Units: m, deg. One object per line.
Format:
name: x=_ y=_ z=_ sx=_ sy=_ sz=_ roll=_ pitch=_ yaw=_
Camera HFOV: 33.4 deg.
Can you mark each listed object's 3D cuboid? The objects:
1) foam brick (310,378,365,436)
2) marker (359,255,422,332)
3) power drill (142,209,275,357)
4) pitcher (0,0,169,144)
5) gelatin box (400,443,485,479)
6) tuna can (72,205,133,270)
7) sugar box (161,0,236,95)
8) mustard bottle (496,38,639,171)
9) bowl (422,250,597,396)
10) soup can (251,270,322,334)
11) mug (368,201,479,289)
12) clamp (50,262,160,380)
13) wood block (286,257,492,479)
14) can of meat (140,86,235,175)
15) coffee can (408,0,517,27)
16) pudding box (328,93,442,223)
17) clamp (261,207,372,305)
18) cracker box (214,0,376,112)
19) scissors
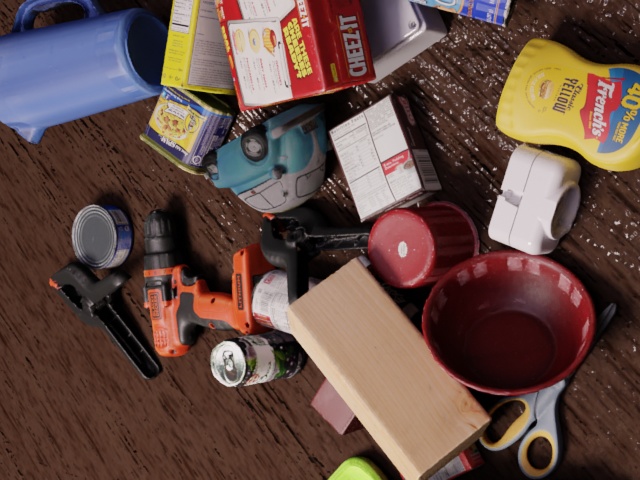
foam brick: x=0.039 y=0.169 z=1.143 sx=0.053 sy=0.078 sz=0.051 roll=43 pitch=114 yaw=27
marker: x=0.080 y=0.061 z=1.142 sx=0.121 sy=0.020 sz=0.020 roll=44 pitch=117 yaw=27
power drill: x=-0.138 y=0.048 z=1.284 sx=0.188 sy=0.057 sz=0.184 roll=-6 pitch=92 yaw=40
pitcher: x=-0.304 y=-0.229 z=1.355 sx=0.243 sy=0.144 sz=0.149 roll=-6 pitch=130 yaw=33
gelatin box: x=0.118 y=0.219 z=1.115 sx=0.089 sy=0.030 sz=0.073 roll=-37 pitch=71 yaw=35
tuna can: x=-0.286 y=-0.004 z=1.406 sx=0.086 sy=0.033 sz=0.086 roll=2 pitch=94 yaw=37
sugar box: x=-0.127 y=-0.261 z=1.238 sx=0.048 sy=0.093 sz=0.176 roll=15 pitch=100 yaw=37
mustard bottle: x=0.262 y=-0.115 z=0.972 sx=0.192 sy=0.058 sz=0.096 roll=25 pitch=92 yaw=33
bowl: x=0.180 y=0.089 z=1.016 sx=0.162 sy=0.055 sz=0.162 roll=-6 pitch=52 yaw=8
soup can: x=-0.018 y=0.074 z=1.187 sx=0.102 sy=0.068 sz=0.068 roll=12 pitch=100 yaw=36
mug: x=0.094 y=0.012 z=1.091 sx=0.117 sy=0.081 sz=0.093 roll=-32 pitch=73 yaw=33
clamp: x=-0.287 y=0.075 z=1.381 sx=0.210 sy=0.036 sz=0.164 roll=30 pitch=139 yaw=37
wood block: x=0.065 y=0.131 z=1.056 sx=0.090 sy=0.090 sz=0.206 roll=-36 pitch=72 yaw=-12
can of meat: x=-0.159 y=-0.139 z=1.290 sx=0.102 sy=0.057 sz=0.084 roll=36 pitch=110 yaw=29
coffee can: x=0.124 y=-0.269 z=1.011 sx=0.140 sy=0.102 sz=0.103 roll=17 pitch=104 yaw=10
pudding box: x=0.067 y=-0.086 z=1.134 sx=0.090 sy=0.039 sz=0.113 roll=-27 pitch=74 yaw=35
clamp: x=-0.008 y=0.001 z=1.169 sx=0.120 sy=0.039 sz=0.172 roll=-32 pitch=37 yaw=-5
cracker box: x=-0.033 y=-0.229 z=1.117 sx=0.214 sy=0.072 sz=0.164 roll=1 pitch=106 yaw=63
scissors: x=0.236 y=0.156 z=1.032 sx=0.202 sy=0.016 sz=0.096 roll=-44 pitch=69 yaw=30
